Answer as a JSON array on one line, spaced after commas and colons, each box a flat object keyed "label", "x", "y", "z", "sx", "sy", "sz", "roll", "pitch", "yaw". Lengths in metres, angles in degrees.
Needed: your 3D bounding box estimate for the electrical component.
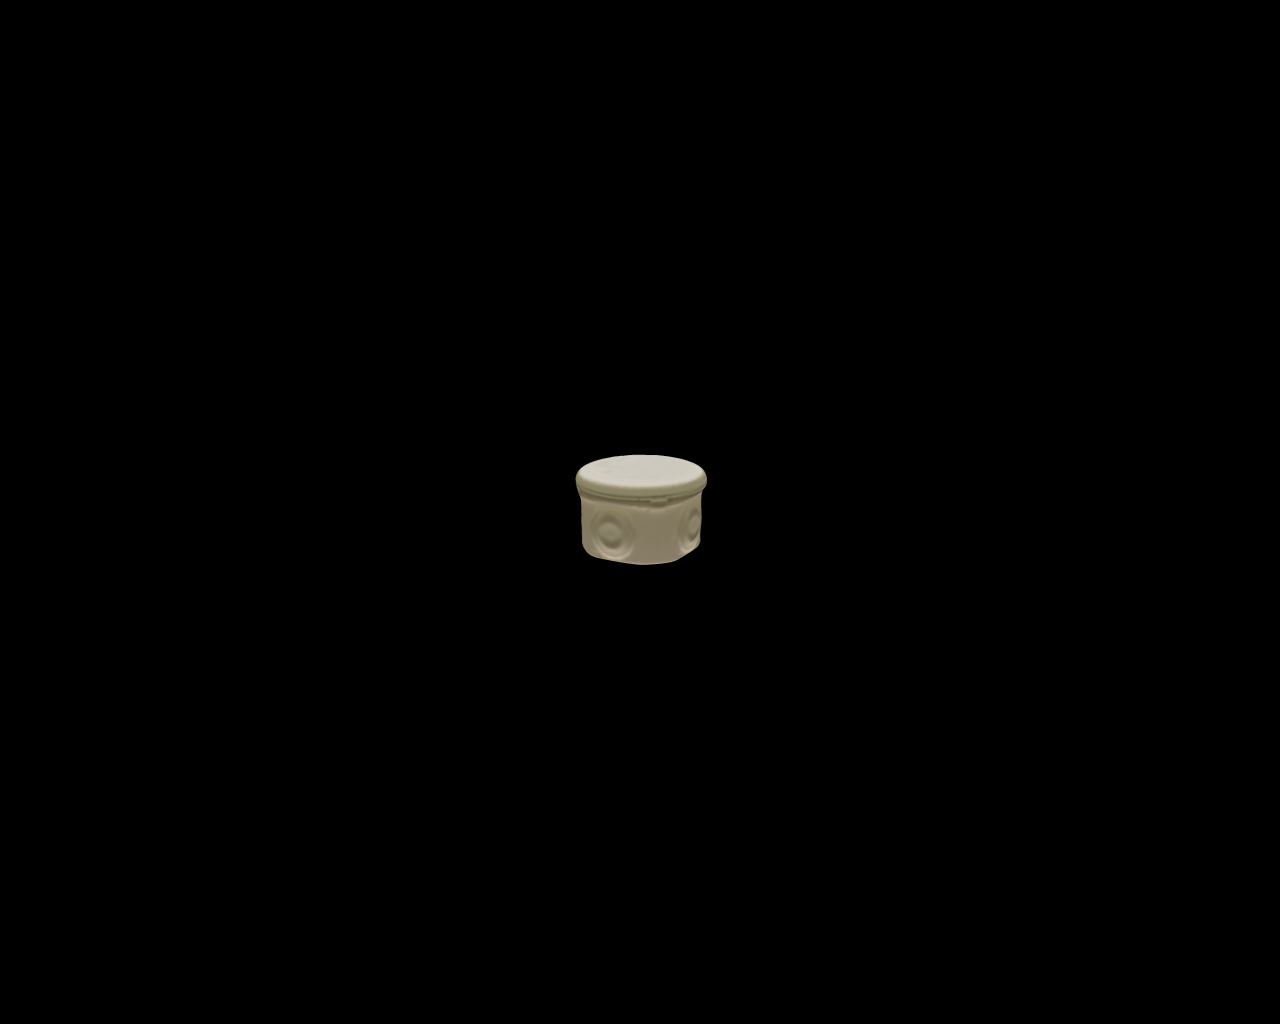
[{"label": "electrical component", "x": 0.001, "y": -0.003, "z": 0.650, "sx": 0.080, "sy": 0.051, "sz": 0.080, "roll": 0, "pitch": 17, "yaw": 0}]
